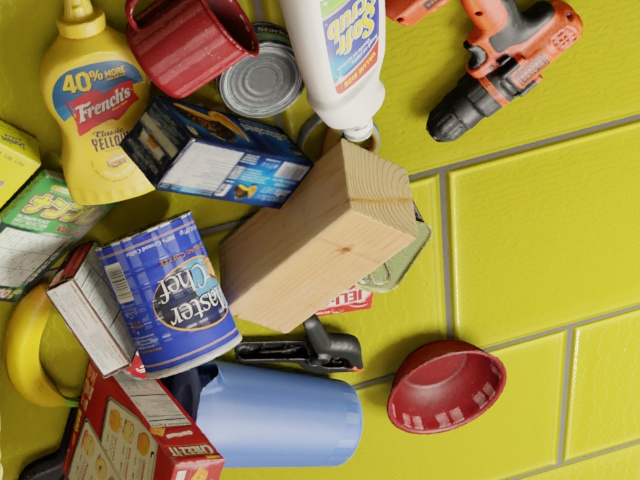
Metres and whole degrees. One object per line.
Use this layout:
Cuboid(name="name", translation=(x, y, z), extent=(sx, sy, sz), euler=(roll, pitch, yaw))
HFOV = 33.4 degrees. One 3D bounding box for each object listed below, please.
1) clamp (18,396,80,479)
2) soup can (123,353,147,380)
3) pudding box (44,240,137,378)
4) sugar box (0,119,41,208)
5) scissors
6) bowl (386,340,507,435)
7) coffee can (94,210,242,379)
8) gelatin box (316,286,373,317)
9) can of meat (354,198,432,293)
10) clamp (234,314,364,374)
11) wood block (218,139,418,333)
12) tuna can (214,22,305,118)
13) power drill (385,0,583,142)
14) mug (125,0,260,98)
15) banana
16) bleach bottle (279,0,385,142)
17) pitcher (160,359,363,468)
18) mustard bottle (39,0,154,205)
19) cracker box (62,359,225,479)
Cuboid(name="clamp", translation=(-0.306, 0.275, 1.308), extent=(0.210, 0.036, 0.164), euler=(-33, 133, 7))
Cuboid(name="soup can", translation=(-0.174, 0.097, 1.164), extent=(0.102, 0.068, 0.068), euler=(-38, 133, 17))
Cuboid(name="pudding box", translation=(-0.223, 0.069, 1.077), extent=(0.039, 0.090, 0.113), euler=(-26, 110, 15))
Cuboid(name="sugar box", translation=(-0.348, -0.044, 0.985), extent=(0.093, 0.048, 0.176), euler=(30, 116, -38))
Cuboid(name="scissors", translation=(0.040, -0.144, 1.049), extent=(0.096, 0.016, 0.202), euler=(9, 128, -28))
Cuboid(name="bowl", translation=(0.155, 0.178, 1.367), extent=(0.162, 0.055, 0.162), euler=(-10, 134, -10))
Cuboid(name="coffee can", translation=(-0.150, 0.054, 1.061), extent=(0.103, 0.103, 0.140), euler=(-21, 95, 1))
Cuboid(name="gelatin box", translation=(0.018, 0.051, 1.216), extent=(0.089, 0.030, 0.073), euler=(-7, 135, -12))
Cuboid(name="can of meat", translation=(0.065, -0.009, 1.137), extent=(0.057, 0.084, 0.102), euler=(11, 127, -28))
Cuboid(name="clamp", translation=(-0.016, 0.132, 1.266), extent=(0.120, 0.039, 0.171), euler=(-18, 149, 28))
Cuboid(name="wood block", translation=(-0.007, 0.002, 1.086), extent=(0.090, 0.090, 0.206), euler=(23, 136, -34))
Cuboid(name="tuna can", translation=(-0.056, -0.156, 0.990), extent=(0.086, 0.034, 0.086), euler=(-10, 135, -11))
Cuboid(name="power drill", translation=(0.137, -0.192, 1.011), extent=(0.185, 0.057, 0.187), euler=(-42, 134, 15))
Cuboid(name="mug", translation=(-0.117, -0.180, 0.906), extent=(0.082, 0.093, 0.117), euler=(-31, 145, 18))
Cuboid(name="banana", translation=(-0.312, 0.124, 1.166), extent=(0.069, 0.037, 0.198), euler=(-21, 138, -20))
Cuboid(name="bleach bottle", translation=(0.020, -0.194, 0.944), extent=(0.102, 0.068, 0.251), euler=(-36, 139, -19))
Cuboid(name="pitcher", translation=(-0.079, 0.217, 1.277), extent=(0.242, 0.149, 0.145), euler=(11, 86, -32))
Cuboid(name="mustard bottle", translation=(-0.194, -0.127, 0.939), extent=(0.096, 0.058, 0.191), euler=(-14, 124, -10))
Cuboid(name="cracker box", translation=(-0.199, 0.247, 1.170), extent=(0.071, 0.214, 0.164), euler=(1, 115, -38))
